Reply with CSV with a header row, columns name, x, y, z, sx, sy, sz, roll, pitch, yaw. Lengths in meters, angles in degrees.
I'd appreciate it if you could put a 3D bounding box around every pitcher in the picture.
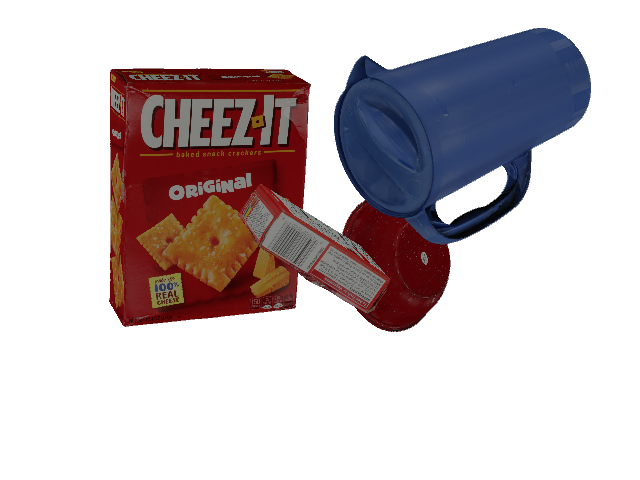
name,x,y,z,sx,sy,sz,roll,pitch,yaw
pitcher,0.146,-0.112,1.015,0.242,0.149,0.145,-24,46,-32

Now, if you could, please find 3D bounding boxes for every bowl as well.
name,x,y,z,sx,sy,sz,roll,pitch,yaw
bowl,0.099,0.023,1.226,0.161,0.162,0.055,0,-7,-42

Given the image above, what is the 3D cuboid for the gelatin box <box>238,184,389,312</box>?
name,x,y,z,sx,sy,sz,roll,pitch,yaw
gelatin box,-0.005,0.005,0.687,0.089,0.030,0.073,33,6,-21

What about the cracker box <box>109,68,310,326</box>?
name,x,y,z,sx,sy,sz,roll,pitch,yaw
cracker box,-0.099,-0.039,0.935,0.164,0.214,0.072,-4,20,-22
